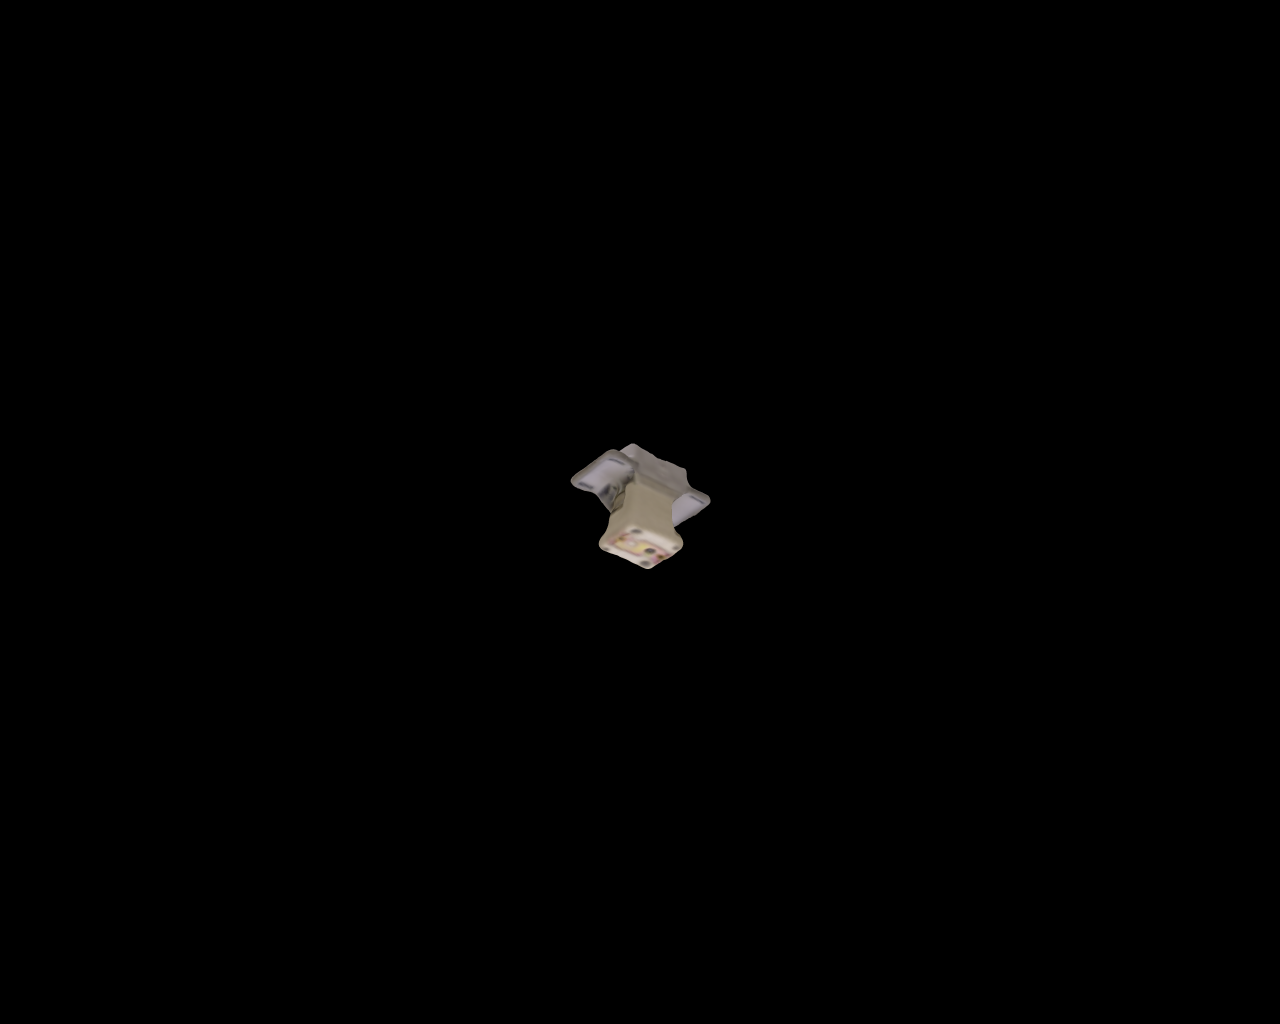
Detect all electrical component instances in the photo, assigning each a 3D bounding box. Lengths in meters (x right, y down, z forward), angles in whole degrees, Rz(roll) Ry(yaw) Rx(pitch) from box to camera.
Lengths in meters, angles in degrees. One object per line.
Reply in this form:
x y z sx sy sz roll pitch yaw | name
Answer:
0.001 -0.003 0.650 0.081 0.064 0.042 24 -41 -31 | electrical component
